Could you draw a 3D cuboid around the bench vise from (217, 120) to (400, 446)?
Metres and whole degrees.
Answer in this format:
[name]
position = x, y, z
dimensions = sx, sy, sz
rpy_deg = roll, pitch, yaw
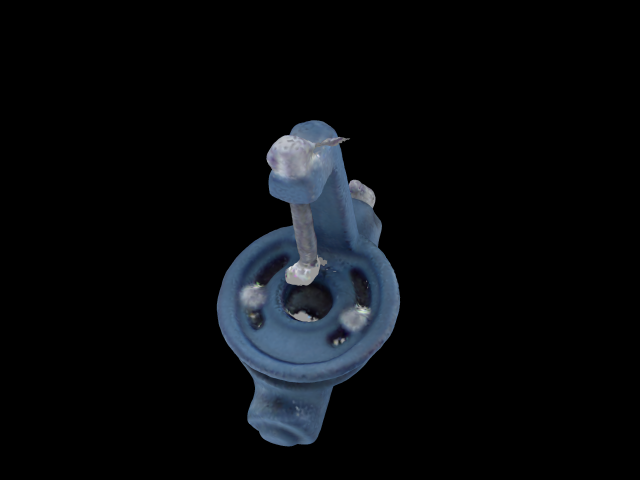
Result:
[bench vise]
position = -0.008, 0.001, 0.400
dimensions = 0.121, 0.220, 0.207
rpy_deg = 0, 37, 0
